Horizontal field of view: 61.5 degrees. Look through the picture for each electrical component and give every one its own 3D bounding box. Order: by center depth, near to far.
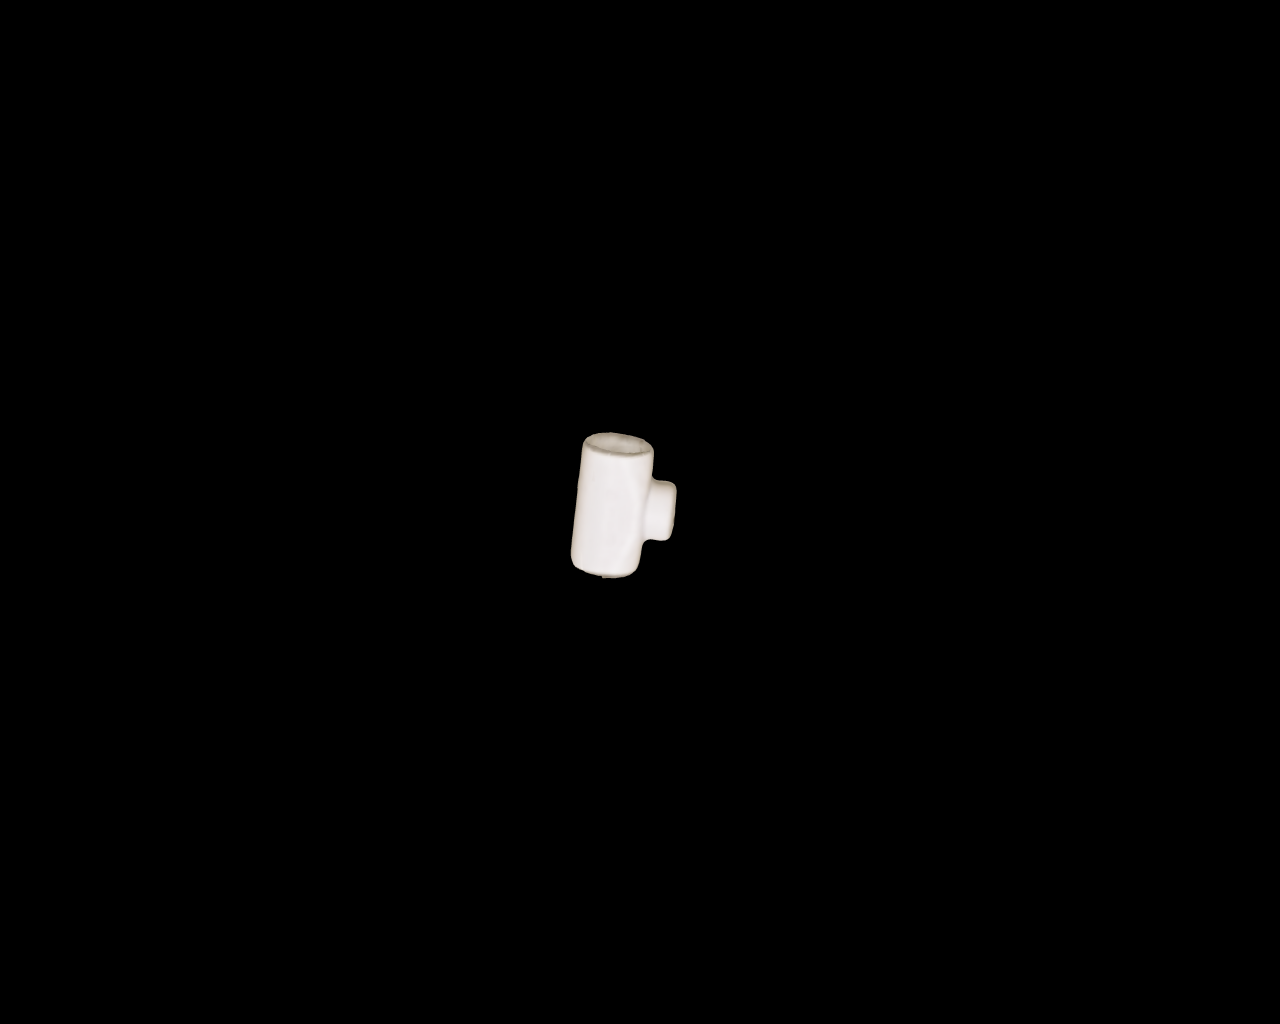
[{"bbox_3d":[0.001,-0.003,0.650,0.079,0.077,0.044,7,20,-2],"label":"electrical component"}]
